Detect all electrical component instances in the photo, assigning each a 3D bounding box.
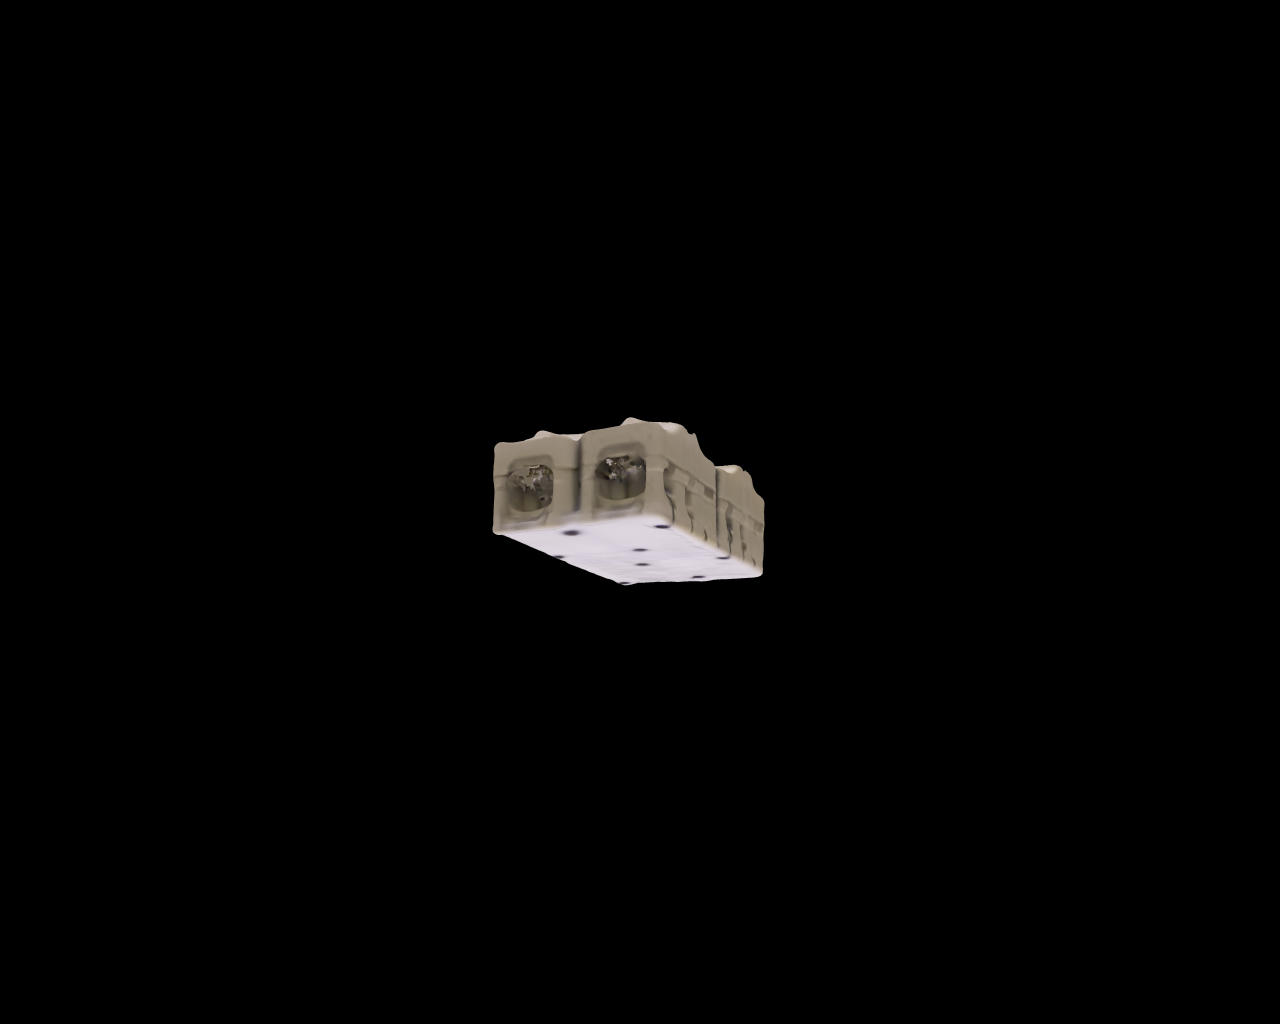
[{"bbox_3d":[0.001,-0.003,0.650,0.105,0.060,0.186,-6,-15,23],"label":"electrical component"}]
